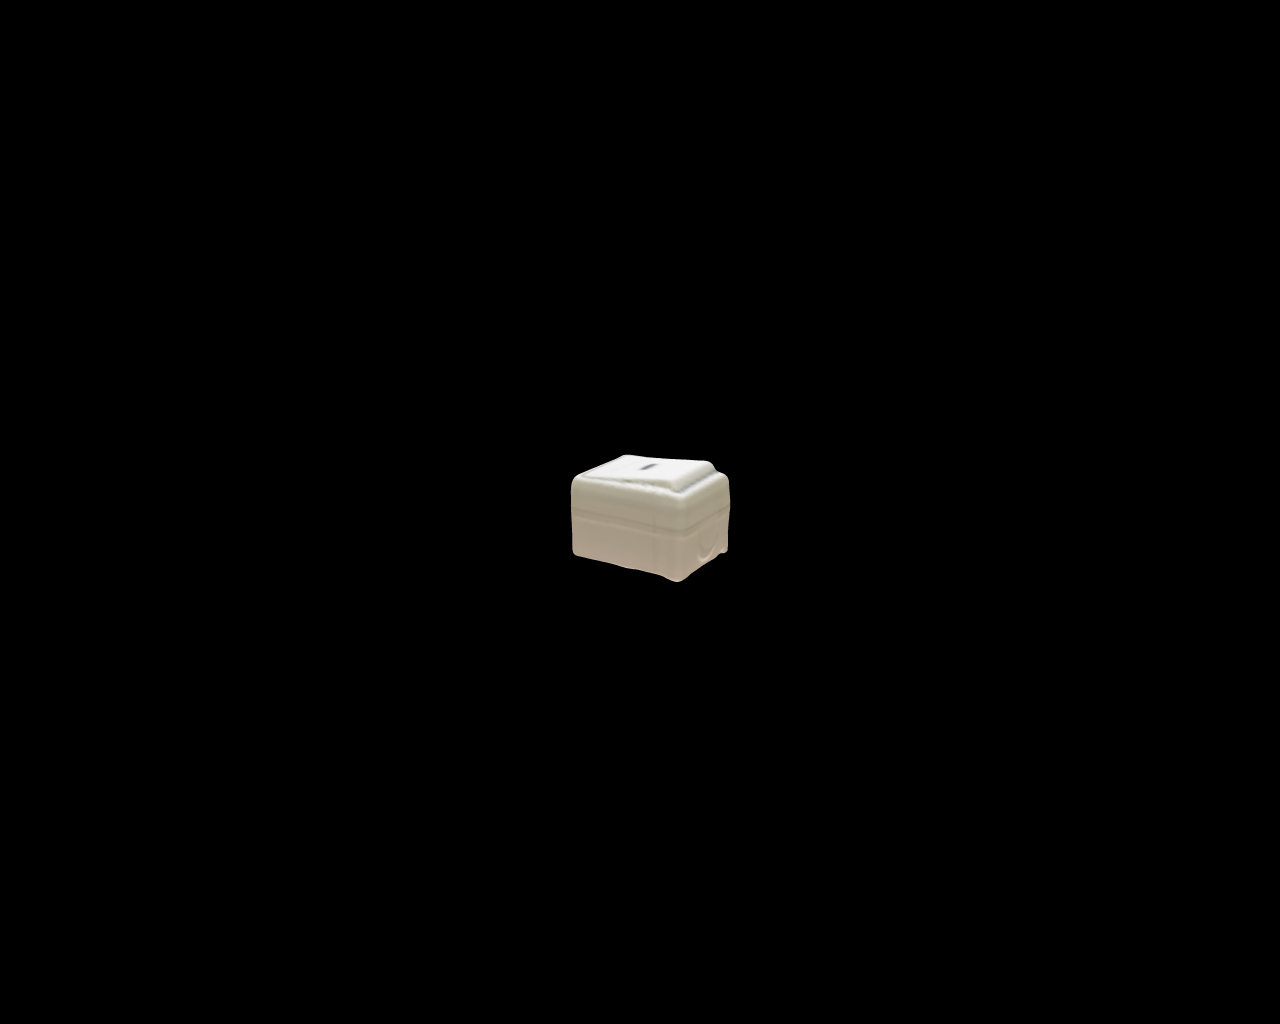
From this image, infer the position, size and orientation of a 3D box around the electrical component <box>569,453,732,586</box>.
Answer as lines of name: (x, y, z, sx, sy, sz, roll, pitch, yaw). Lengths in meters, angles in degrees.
electrical component: (0.001, -0.003, 0.650, 0.096, 0.061, 0.062, 12, 23, 31)
